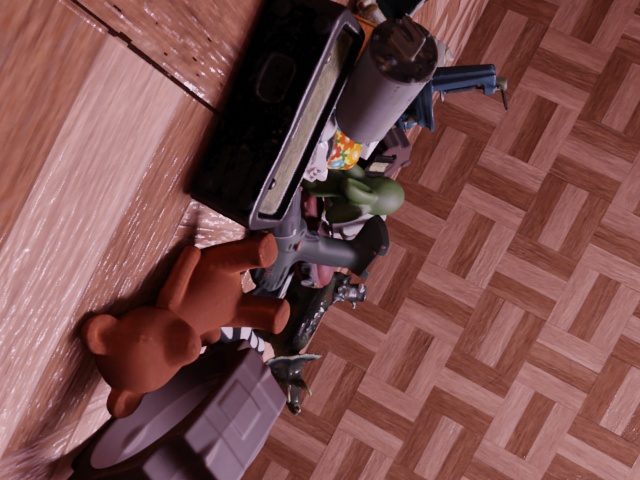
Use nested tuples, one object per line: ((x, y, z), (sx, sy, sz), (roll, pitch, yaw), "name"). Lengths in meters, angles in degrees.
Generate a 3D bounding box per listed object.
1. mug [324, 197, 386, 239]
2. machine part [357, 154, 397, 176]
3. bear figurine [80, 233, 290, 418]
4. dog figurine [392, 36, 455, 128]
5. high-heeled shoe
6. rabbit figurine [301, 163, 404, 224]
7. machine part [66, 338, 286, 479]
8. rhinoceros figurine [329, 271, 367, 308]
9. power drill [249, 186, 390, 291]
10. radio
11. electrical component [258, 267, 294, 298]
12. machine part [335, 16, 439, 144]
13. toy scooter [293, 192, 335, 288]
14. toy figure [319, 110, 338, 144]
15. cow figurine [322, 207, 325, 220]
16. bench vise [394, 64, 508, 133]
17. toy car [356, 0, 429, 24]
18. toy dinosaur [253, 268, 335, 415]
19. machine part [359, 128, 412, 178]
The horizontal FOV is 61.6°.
((0.068, -0.046, 0.980), (0.110, 0.107, 0.080), (-109, -174, -49), "mug")
((0.078, -0.118, 1.015), (0.084, 0.039, 0.139), (-15, 160, -49), "machine part")
((-0.124, 0.078, 0.527), (0.196, 0.132, 0.120), (-54, 138, -64), "bear figurine")
((0.170, -0.307, 1.077), (0.190, 0.121, 0.172), (-61, 169, 5), "dog figurine")
((-0.150, 0.171, 0.822), (0.145, 0.086, 0.248), (-41, 154, -56), "high-heeled shoe")
((0.059, -0.098, 0.895), (0.159, 0.170, 0.121), (-51, 166, -56), "rabbit figurine")
((-0.149, 0.209, 0.582), (0.201, 0.087, 0.201), (-24, -165, 31), "machine part")
((0.020, 0.101, 1.269), (0.112, 0.190, 0.073), (-103, -148, -60), "rhinoceros figurine")
((-0.002, -0.002, 0.806), (0.207, 0.086, 0.232), (-1, 141, -28), "power drill")
((-0.039, -0.125, 0.536), (0.229, 0.073, 0.131), (-66, 172, 10), "radio")
((-0.087, 0.087, 1.021), (0.119, 0.048, 0.075), (-65, 171, 22), "electrical component")
((0.071, -0.175, 0.620), (0.079, 0.079, 0.243), (-60, -175, -15), "machine part")
((-0.021, 0.009, 0.953), (0.135, 0.075, 0.183), (-45, 130, -71), "toy scooter")
((-0.021, -0.143, 0.673), (0.154, 0.058, 0.064), (-44, 122, -60), "toy figure")
((0.023, -0.053, 1.093), (0.098, 0.068, 0.167), (-48, 169, 18), "cow figurine")
((0.193, -0.266, 0.912), (0.223, 0.241, 0.129), (65, 25, -60), "bench vise")
((0.110, -0.341, 0.747), (0.056, 0.073, 0.202), (-16, -148, 47), "toy car")
((-0.032, 0.136, 1.081), (0.192, 0.131, 0.404), (0, -114, 64), "toy dinosaur")
((0.104, -0.158, 1.088), (0.179, 0.056, 0.179), (-24, 165, -7), "machine part")
